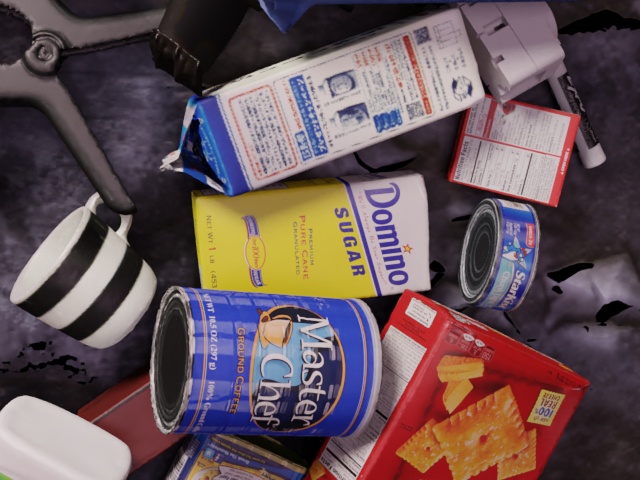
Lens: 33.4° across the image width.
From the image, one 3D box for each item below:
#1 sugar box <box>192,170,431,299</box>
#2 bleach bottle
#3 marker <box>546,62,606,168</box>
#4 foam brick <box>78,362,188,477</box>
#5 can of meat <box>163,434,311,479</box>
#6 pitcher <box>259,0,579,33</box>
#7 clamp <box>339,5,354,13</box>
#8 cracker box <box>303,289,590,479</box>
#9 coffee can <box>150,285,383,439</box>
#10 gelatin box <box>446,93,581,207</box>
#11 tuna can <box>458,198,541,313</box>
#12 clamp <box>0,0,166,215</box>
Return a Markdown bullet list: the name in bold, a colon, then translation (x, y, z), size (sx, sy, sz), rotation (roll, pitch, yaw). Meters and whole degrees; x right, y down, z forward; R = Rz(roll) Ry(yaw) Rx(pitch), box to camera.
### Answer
- **sugar box**: translation (-0.005, 0.001, 0.814), size (0.176, 0.048, 0.093), rotation (-6, 102, -8)
- **bleach bottle**: translation (-0.234, 0.238, 0.781), size (0.102, 0.068, 0.251), rotation (29, 111, -3)
- **marker**: translation (0.195, -0.114, 0.846), size (0.020, 0.020, 0.121), rotation (-28, 104, -5)
- **foam brick**: translation (-0.139, 0.135, 0.809), size (0.078, 0.053, 0.051), rotation (-34, 104, -2)
- **can of meat**: translation (-0.069, 0.190, 0.830), size (0.102, 0.057, 0.084), rotation (27, 92, -15)
- **pitcher**: translation (0.073, -0.230, 0.711), size (0.242, 0.149, 0.145), rotation (0, 60, -10)
- **clamp**: translation (0.039, -0.256, 0.783), size (0.120, 0.039, 0.171), rotation (-30, 103, -8)
- **cracker box**: translation (0.091, 0.167, 0.827), size (0.164, 0.072, 0.214), rotation (26, 93, -32)
- **coffee can**: translation (-0.040, 0.088, 0.757), size (0.140, 0.103, 0.103), rotation (5, 99, -22)
- **gelatin box**: translation (0.150, -0.071, 0.832), size (0.089, 0.030, 0.073), rotation (14, 95, 3)
- **tuna can**: translation (0.137, 0.011, 0.823), size (0.033, 0.086, 0.086), rotation (10, 98, -11)
- **clamp**: translation (-0.192, -0.118, 0.756), size (0.209, 0.036, 0.164), rotation (16, 84, -11)
